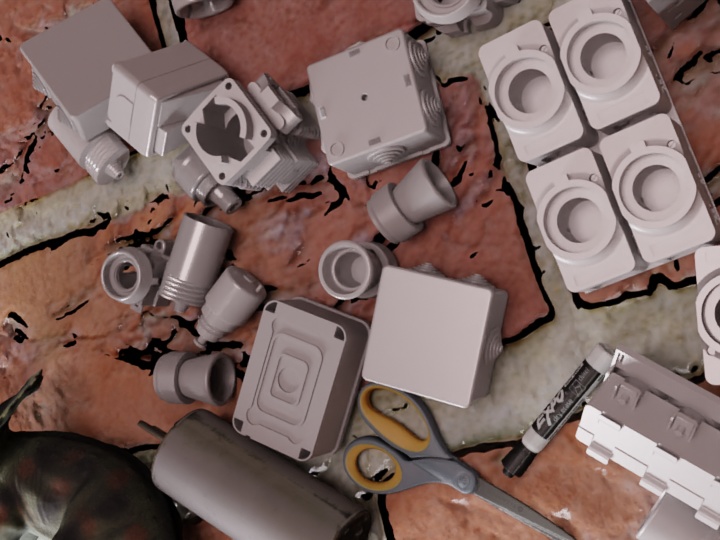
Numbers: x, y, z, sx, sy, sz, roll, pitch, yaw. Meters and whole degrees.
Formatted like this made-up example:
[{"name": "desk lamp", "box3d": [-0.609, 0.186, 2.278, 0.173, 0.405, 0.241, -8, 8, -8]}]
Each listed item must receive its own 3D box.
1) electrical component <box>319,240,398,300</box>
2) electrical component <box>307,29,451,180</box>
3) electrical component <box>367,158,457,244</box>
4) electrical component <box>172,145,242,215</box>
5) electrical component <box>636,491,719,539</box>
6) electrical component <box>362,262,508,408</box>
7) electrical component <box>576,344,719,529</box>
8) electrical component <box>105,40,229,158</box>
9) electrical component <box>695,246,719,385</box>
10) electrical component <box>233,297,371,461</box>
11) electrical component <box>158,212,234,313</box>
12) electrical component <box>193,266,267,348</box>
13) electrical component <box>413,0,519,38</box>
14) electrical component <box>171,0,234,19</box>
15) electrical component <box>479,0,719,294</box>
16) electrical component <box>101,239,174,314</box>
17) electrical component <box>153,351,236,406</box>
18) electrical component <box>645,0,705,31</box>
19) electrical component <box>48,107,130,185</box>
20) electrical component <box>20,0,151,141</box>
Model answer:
[{"name": "electrical component", "box3d": [0.000, 0.000, 0.827, 0.045, 0.055, 0.045, 0, 90, 26]}, {"name": "electrical component", "box3d": [0.013, -0.127, 0.823, 0.100, 0.048, 0.099, -18, 78, 22]}, {"name": "electrical component", "box3d": [0.039, -0.051, 0.814, 0.055, 0.045, 0.045, -35, 75, 22]}, {"name": "electrical component", "box3d": [-0.124, -0.073, 0.893, 0.062, 0.043, 0.043, 46, 108, 17]}, {"name": "electrical component", "box3d": [0.226, 0.181, 0.726, 0.065, 0.044, 0.044, 34, 104, 17]}, {"name": "electrical component", "box3d": [0.058, 0.048, 0.802, 0.100, 0.048, 0.099, 13, 96, 25]}, {"name": "electrical component", "box3d": [0.211, 0.113, 0.713, 0.121, 0.063, 0.078, 30, 142, 23]}, {"name": "electrical component", "box3d": [-0.151, -0.141, 0.882, 0.061, 0.096, 0.061, 39, 135, 21]}, {"name": "electrical component", "box3d": [0.251, 0.028, 0.705, 0.050, 0.056, 0.089, -5, 87, 26]}, {"name": "electrical component", "box3d": [-0.043, 0.084, 0.846, 0.078, 0.057, 0.113, 20, 98, 24]}, {"name": "electrical component", "box3d": [-0.139, -0.003, 0.900, 0.043, 0.043, 0.081, 23, 99, 24]}, {"name": "electrical component", "box3d": [-0.111, 0.033, 0.888, 0.040, 0.040, 0.078, 45, 108, 19]}, {"name": "electrical component", "box3d": [0.072, -0.206, 0.792, 0.078, 0.057, 0.058, -9, 86, 25]}, {"name": "electrical component", "box3d": [-0.134, -0.239, 0.893, 0.055, 0.055, 0.047, -15, 87, 25]}, {"name": "electrical component", "box3d": [0.165, -0.089, 0.745, 0.105, 0.060, 0.186, -23, 80, 24]}, {"name": "electrical component", "box3d": [-0.187, 0.005, 0.916, 0.048, 0.055, 0.066, 24, 100, 24]}, {"name": "electrical component", "box3d": [-0.138, 0.090, 0.899, 0.055, 0.045, 0.045, 0, 90, 26]}, {"name": "electrical component", "box3d": [0.179, -0.244, 0.722, 0.062, 0.089, 0.150, -41, 73, 20]}, {"name": "electrical component", "box3d": [-0.234, -0.110, 0.946, 0.043, 0.043, 0.081, -47, 71, 18]}, {"name": "electrical component", "box3d": [-0.226, -0.170, 0.920, 0.100, 0.048, 0.099, -34, 73, -15]}]
